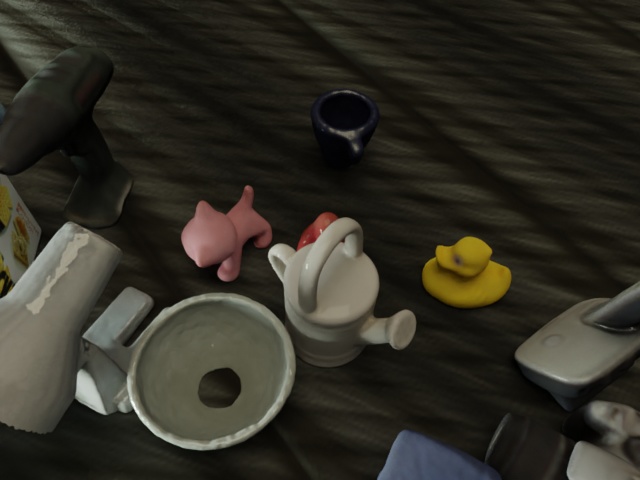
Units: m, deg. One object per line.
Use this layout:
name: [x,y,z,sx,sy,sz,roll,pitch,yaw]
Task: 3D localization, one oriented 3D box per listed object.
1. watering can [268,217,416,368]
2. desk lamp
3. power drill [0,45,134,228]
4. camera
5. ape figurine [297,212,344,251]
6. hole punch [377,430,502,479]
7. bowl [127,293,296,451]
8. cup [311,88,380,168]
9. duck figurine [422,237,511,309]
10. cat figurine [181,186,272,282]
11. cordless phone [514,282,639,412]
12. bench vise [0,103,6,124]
watering can: [0.019,0.052,0.596,0.172,0.194,0.101,14,56,8]
desk lamp: [-0.237,0.092,0.547,0.117,0.213,0.203,24,58,14]
power drill: [-0.296,-0.111,0.687,0.075,0.208,0.229,5,56,2]
camera: [0.242,0.210,0.553,0.136,0.101,0.143,27,59,16]
ape figurine: [0.006,0.002,0.691,0.078,0.092,0.076,-9,56,-8]
hole punch: [0.103,0.245,0.530,0.108,0.091,0.101,23,58,13]
bowl: [-0.108,0.144,0.601,0.167,0.075,0.167,1,56,-1]
cup: [0.036,-0.134,0.784,0.092,0.095,0.117,-11,57,-9]
duck figurine: [0.179,0.031,0.681,0.104,0.086,0.077,8,56,4]
cat figurine: [-0.115,-0.011,0.681,0.067,0.118,0.128,29,60,17]
cordless phone: [0.294,0.087,0.588,0.148,0.185,0.094,-32,62,-21]
bench vise: [-0.505,-0.161,0.706,0.121,0.220,0.207,15,57,9]
